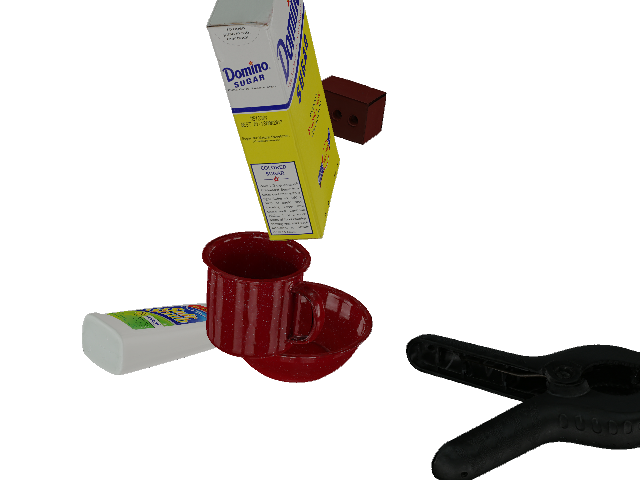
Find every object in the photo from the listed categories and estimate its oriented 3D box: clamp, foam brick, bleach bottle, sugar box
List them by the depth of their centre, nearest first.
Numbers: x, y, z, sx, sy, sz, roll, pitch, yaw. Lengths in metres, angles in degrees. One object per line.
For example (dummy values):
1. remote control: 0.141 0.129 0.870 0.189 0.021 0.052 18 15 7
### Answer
1. clamp: 0.133 0.096 0.610 0.171 0.039 0.120 0 36 7
2. sugar box: -0.026 -0.095 0.719 0.048 0.176 0.093 -1 43 12
3. foam brick: 0.031 -0.155 1.258 0.078 0.053 0.051 20 33 23
4. bleach bottle: -0.195 0.122 1.473 0.250 0.068 0.103 -10 23 -43

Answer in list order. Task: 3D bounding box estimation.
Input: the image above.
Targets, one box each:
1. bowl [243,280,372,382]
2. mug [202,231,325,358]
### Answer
1. bowl: -0.027 0.102 1.123 0.162 0.055 0.162 3 26 -2
2. mug: -0.047 0.052 0.919 0.117 0.081 0.093 19 29 25
